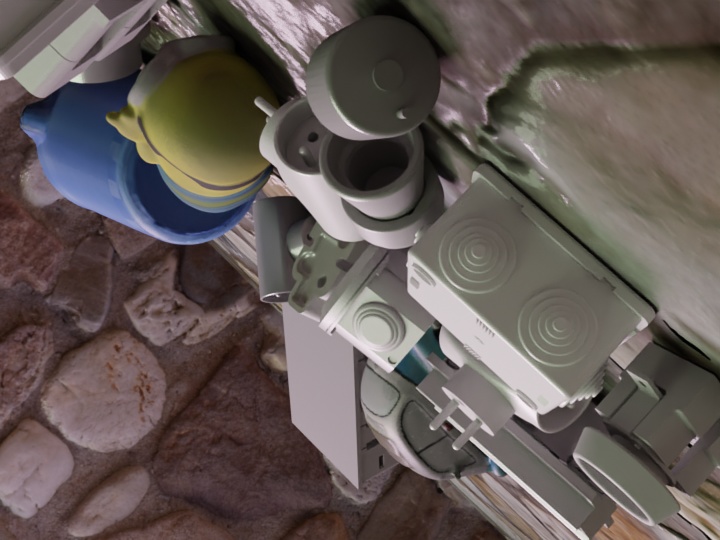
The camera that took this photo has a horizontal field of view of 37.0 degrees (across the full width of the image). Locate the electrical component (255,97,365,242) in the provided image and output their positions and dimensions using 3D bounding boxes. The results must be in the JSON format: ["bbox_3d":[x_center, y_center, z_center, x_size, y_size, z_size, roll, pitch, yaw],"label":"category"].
[{"bbox_3d":[-0.023,-0.059,0.533,0.079,0.044,0.077,41,172,24],"label":"electrical component"}]

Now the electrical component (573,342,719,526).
[{"bbox_3d":[0.119,0.068,0.432,0.066,0.055,0.048,48,172,-32],"label":"electrical component"}]

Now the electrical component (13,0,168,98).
[{"bbox_3d":[-0.172,-0.170,0.463,0.186,0.060,0.105,45,-152,-11],"label":"electrical component"}]

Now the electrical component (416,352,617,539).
[{"bbox_3d":[0.101,0.088,0.615,0.121,0.063,0.078,40,175,29],"label":"electrical component"}]

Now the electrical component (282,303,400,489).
[{"bbox_3d":[-0.010,0.079,0.922,0.105,0.060,0.186,38,141,42],"label":"electrical component"}]

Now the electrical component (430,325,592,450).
[{"bbox_3d":[0.070,0.060,0.565,0.077,0.079,0.043,37,170,43],"label":"electrical component"}]

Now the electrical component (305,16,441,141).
[{"bbox_3d":[0.000,-0.066,0.383,0.040,0.040,0.078,46,173,-14],"label":"electrical component"}]

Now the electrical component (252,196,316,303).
[{"bbox_3d":[-0.047,-0.020,0.836,0.079,0.077,0.043,-16,164,39],"label":"electrical component"}]

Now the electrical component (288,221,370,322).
[{"bbox_3d":[0.000,0.000,0.661,0.057,0.078,0.058,26,-176,-32],"label":"electrical component"}]

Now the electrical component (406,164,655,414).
[{"bbox_3d":[0.065,0.013,0.446,0.100,0.048,0.099,43,173,10],"label":"electrical component"}]

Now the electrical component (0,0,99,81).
[{"bbox_3d":[-0.118,-0.131,0.371,0.078,0.113,0.057,41,170,19],"label":"electrical component"}]

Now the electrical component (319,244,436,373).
[{"bbox_3d":[0.018,0.012,0.582,0.051,0.080,0.080,38,173,1],"label":"electrical component"}]

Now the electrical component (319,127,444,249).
[{"bbox_3d":[0.011,-0.038,0.466,0.045,0.045,0.055,41,173,26],"label":"electrical component"}]
